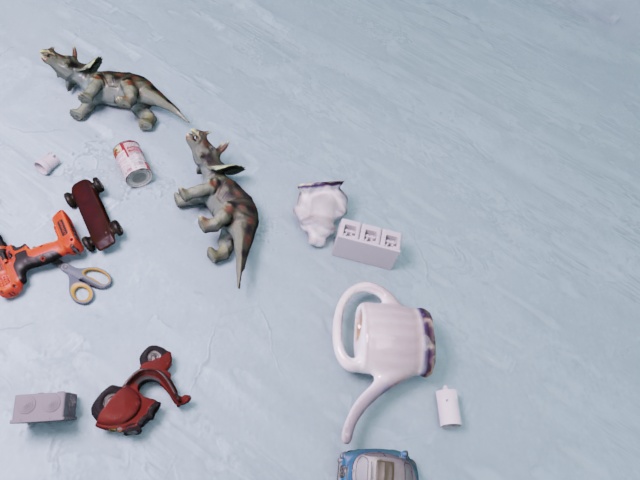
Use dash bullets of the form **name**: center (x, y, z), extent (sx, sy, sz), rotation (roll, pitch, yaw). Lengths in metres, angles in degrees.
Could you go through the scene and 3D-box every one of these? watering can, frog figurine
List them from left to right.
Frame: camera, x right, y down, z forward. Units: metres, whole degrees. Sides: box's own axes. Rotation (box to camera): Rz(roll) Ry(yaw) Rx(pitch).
- **frog figurine**: center (0.004, -0.065, 1.285), extent (0.138, 0.123, 0.159), rotation (-5, 94, -22)
- **watering can**: center (0.136, 0.247, 1.079), extent (0.224, 0.101, 0.356), rotation (6, 56, -6)
